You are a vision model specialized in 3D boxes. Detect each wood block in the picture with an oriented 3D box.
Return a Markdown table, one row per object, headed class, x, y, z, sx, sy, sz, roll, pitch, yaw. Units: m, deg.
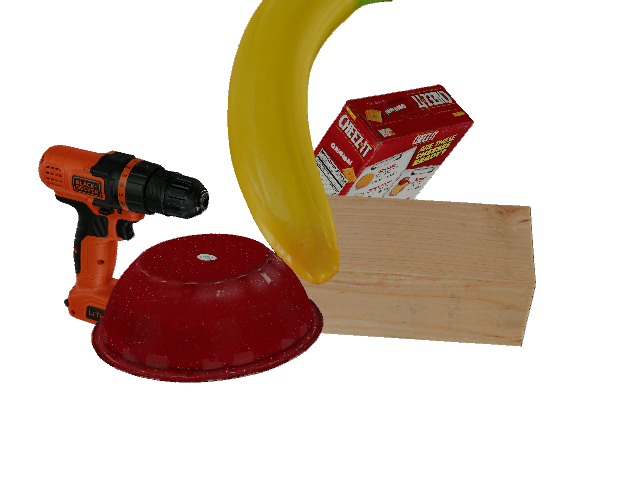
| class | x | y | z | sx | sy | sz | roll | pitch | yaw |
| --- | --- | --- | --- | --- | --- | --- | --- | --- | --- |
| wood block | 0.074 | 0.025 | 0.923 | 0.206 | 0.090 | 0.090 | 3 | -42 | 4 |

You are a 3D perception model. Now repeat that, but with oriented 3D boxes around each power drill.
| class | x | y | z | sx | sy | sz | roll | pitch | yaw |
| --- | --- | --- | --- | --- | --- | --- | --- | --- | --- |
| power drill | -0.194 | 0.002 | 1.075 | 0.185 | 0.188 | 0.057 | 15 | 29 | 22 |

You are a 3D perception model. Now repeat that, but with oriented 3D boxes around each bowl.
| class | x | y | z | sx | sy | sz | roll | pitch | yaw |
| --- | --- | --- | --- | --- | --- | --- | --- | --- | --- |
| bowl | -0.079 | 0.036 | 0.736 | 0.162 | 0.055 | 0.162 | -1 | 21 | 0 |

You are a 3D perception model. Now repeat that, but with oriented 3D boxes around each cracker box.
| class | x | y | z | sx | sy | sz | roll | pitch | yaw |
| --- | --- | --- | --- | --- | --- | --- | --- | --- | --- |
| cracker box | 0.049 | -0.071 | 1.194 | 0.163 | 0.072 | 0.214 | -18 | -28 | -45 |

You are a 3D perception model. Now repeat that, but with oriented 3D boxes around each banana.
| class | x | y | z | sx | sy | sz | roll | pitch | yaw |
| --- | --- | --- | --- | --- | --- | --- | --- | --- | --- |
| banana | -0.010 | -0.069 | 0.505 | 0.069 | 0.197 | 0.037 | 9 | -34 | 5 |
